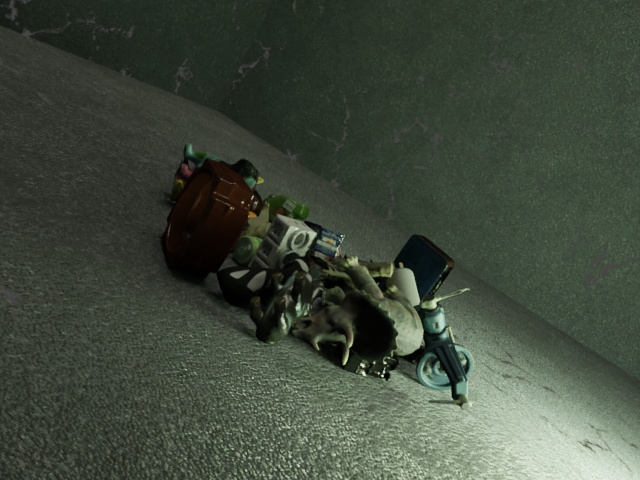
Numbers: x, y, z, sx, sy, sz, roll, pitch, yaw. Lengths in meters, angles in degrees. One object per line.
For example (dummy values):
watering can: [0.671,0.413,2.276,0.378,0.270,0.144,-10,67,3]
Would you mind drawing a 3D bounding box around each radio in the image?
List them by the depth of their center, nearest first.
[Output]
radio: [0.248,0.110,1.444,0.131,0.229,0.073,39,16,26]

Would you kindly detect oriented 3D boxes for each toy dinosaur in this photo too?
toy dinosaur: [0.121,0.155,0.991,0.404,0.131,0.192,23,26,-47]
toy dinosaur: [0.067,0.091,1.269,0.199,0.105,0.471,8,-8,1]

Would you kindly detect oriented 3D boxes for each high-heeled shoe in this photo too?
high-heeled shoe: [-0.110,0.063,1.065,0.145,0.086,0.249,48,30,-11]

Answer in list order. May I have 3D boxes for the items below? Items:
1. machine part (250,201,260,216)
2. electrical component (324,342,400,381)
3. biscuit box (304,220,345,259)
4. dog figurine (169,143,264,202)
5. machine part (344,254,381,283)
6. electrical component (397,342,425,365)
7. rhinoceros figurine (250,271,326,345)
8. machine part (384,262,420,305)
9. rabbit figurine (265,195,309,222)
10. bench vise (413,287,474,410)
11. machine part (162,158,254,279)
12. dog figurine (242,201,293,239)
machine part: [-0.252,-0.119,1.540,0.179,0.056,0.179,19,2,-1]
electrical component: [0.072,0.208,1.045,0.134,0.058,0.115,24,12,-23]
biscuit box: [-0.003,-0.004,1.288,0.063,0.059,0.203,22,1,-13]
dog figurine: [-0.256,-0.144,1.370,0.219,0.191,0.108,17,47,-17]
machine part: [0.124,0.082,1.508,0.139,0.039,0.084,16,41,-24]
electrical component: [0.213,0.250,1.230,0.119,0.047,0.075,23,15,-22]
rhinoceros figurine: [-0.049,0.116,0.973,0.073,0.112,0.190,-6,19,30]
machine part: [0.212,0.159,1.343,0.079,0.079,0.243,21,48,-36]
rabbit figurine: [-0.113,-0.066,1.668,0.159,0.121,0.170,26,-7,17]
bench vise: [0.253,0.232,1.084,0.129,0.223,0.241,-4,26,-4]
machine part: [-0.219,-0.043,1.041,0.087,0.201,0.201,27,11,-32]
dog figurine: [-0.147,0.003,1.322,0.172,0.121,0.190,28,26,6]
